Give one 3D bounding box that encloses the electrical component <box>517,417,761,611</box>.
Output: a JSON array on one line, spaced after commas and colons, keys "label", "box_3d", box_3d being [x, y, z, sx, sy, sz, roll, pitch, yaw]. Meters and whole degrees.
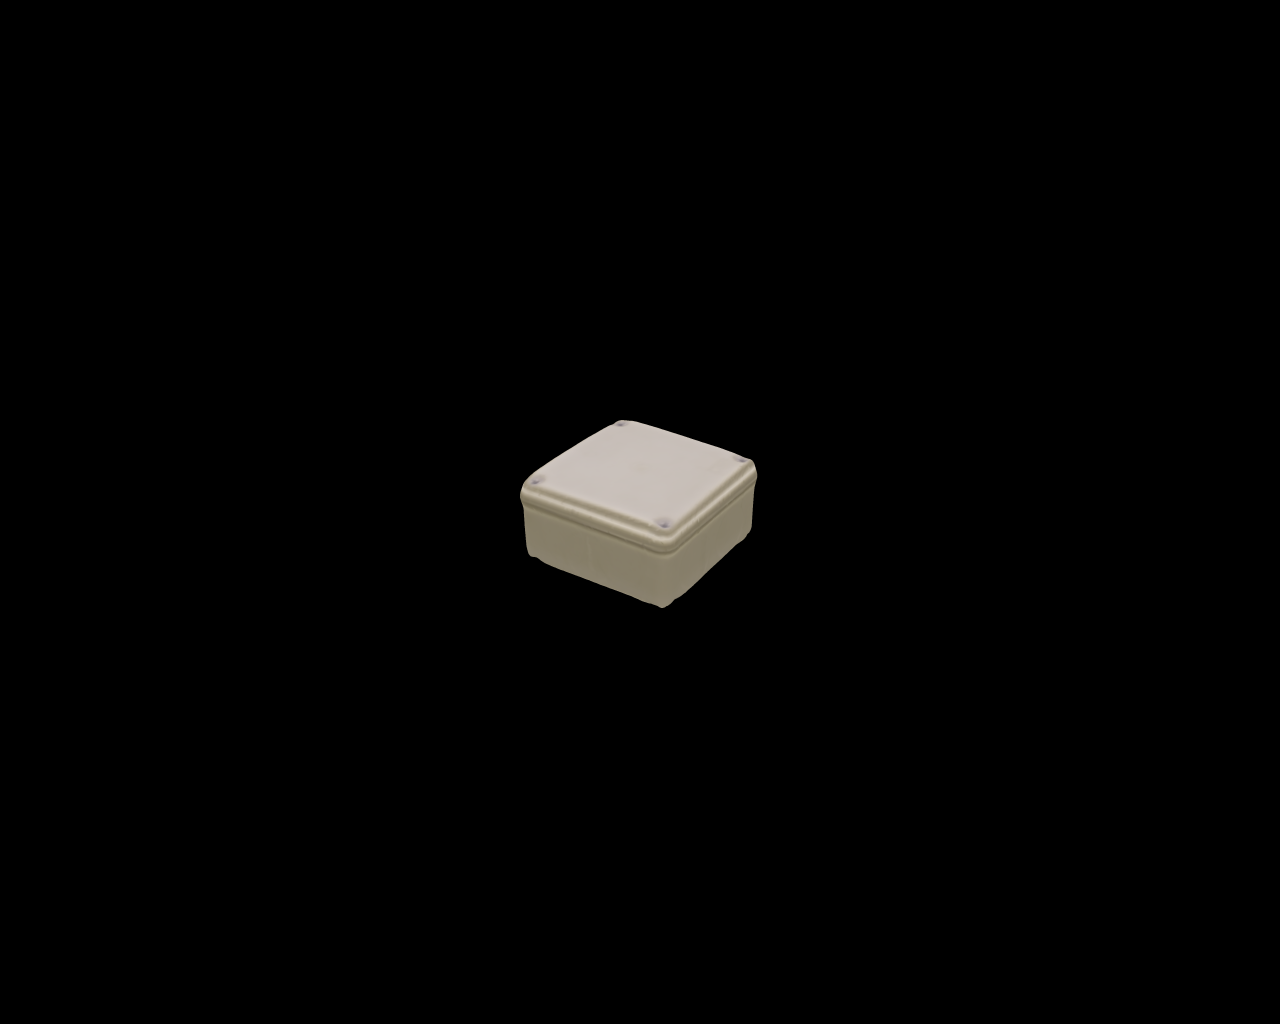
[{"label": "electrical component", "box_3d": [0.001, -0.003, 0.650, 0.109, 0.056, 0.109, 20, 36, 29]}]
